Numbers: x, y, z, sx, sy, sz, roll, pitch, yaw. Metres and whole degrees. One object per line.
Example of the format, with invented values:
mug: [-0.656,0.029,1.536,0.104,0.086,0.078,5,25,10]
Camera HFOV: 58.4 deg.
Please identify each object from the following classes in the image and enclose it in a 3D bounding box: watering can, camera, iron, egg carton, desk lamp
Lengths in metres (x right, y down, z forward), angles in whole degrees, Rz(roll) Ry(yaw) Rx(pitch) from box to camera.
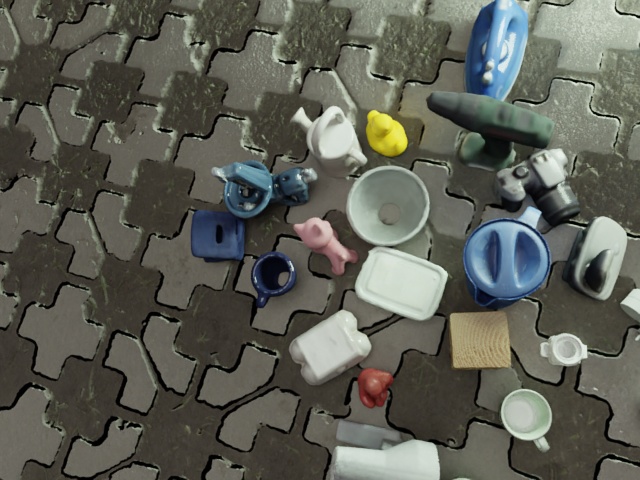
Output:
watering can: [0.016,-0.207,1.164,0.172,0.194,0.101,12,80,15]
camera: [0.426,-0.094,1.100,0.143,0.101,0.136,-25,73,5]
iron: [0.353,-0.377,1.161,0.118,0.141,0.258,12,80,15]
egg carton: [0.020,0.214,1.129,0.150,0.069,0.107,-33,72,3]
desk lamp: [0.105,0.393,0.993,0.203,0.214,0.118,7,78,14]

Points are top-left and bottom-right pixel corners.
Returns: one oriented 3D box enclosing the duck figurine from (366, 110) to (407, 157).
duck figurine: [0.136,-0.229,1.201,0.077,0.086,0.104,-39,72,1]

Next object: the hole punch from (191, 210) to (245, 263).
hole punch: [-0.216,-0.010,1.221,0.101,0.091,0.109,-4,76,11]

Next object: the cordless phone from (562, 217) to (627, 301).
cordless phone: [0.503,0.024,1.012,0.094,0.185,0.148,17,81,16]

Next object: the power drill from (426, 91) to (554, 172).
power drill: [0.317,-0.206,1.093,0.229,0.209,0.076,14,80,15]

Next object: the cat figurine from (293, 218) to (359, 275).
cat figurine: [0.011,0.004,1.156,0.067,0.118,0.127,-46,72,-1]

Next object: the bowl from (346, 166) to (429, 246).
bowl: [0.140,-0.062,1.167,0.167,0.075,0.167,-3,76,11]

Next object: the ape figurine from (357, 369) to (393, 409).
ape figurine: [0.103,0.278,1.085,0.078,0.092,0.076,-35,72,2]

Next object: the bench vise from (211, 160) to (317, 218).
bench vise: [-0.121,-0.127,1.161,0.207,0.220,0.121,-30,72,4]

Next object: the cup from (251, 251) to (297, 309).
cup: [-0.090,0.089,1.169,0.091,0.095,0.118,21,82,16]
